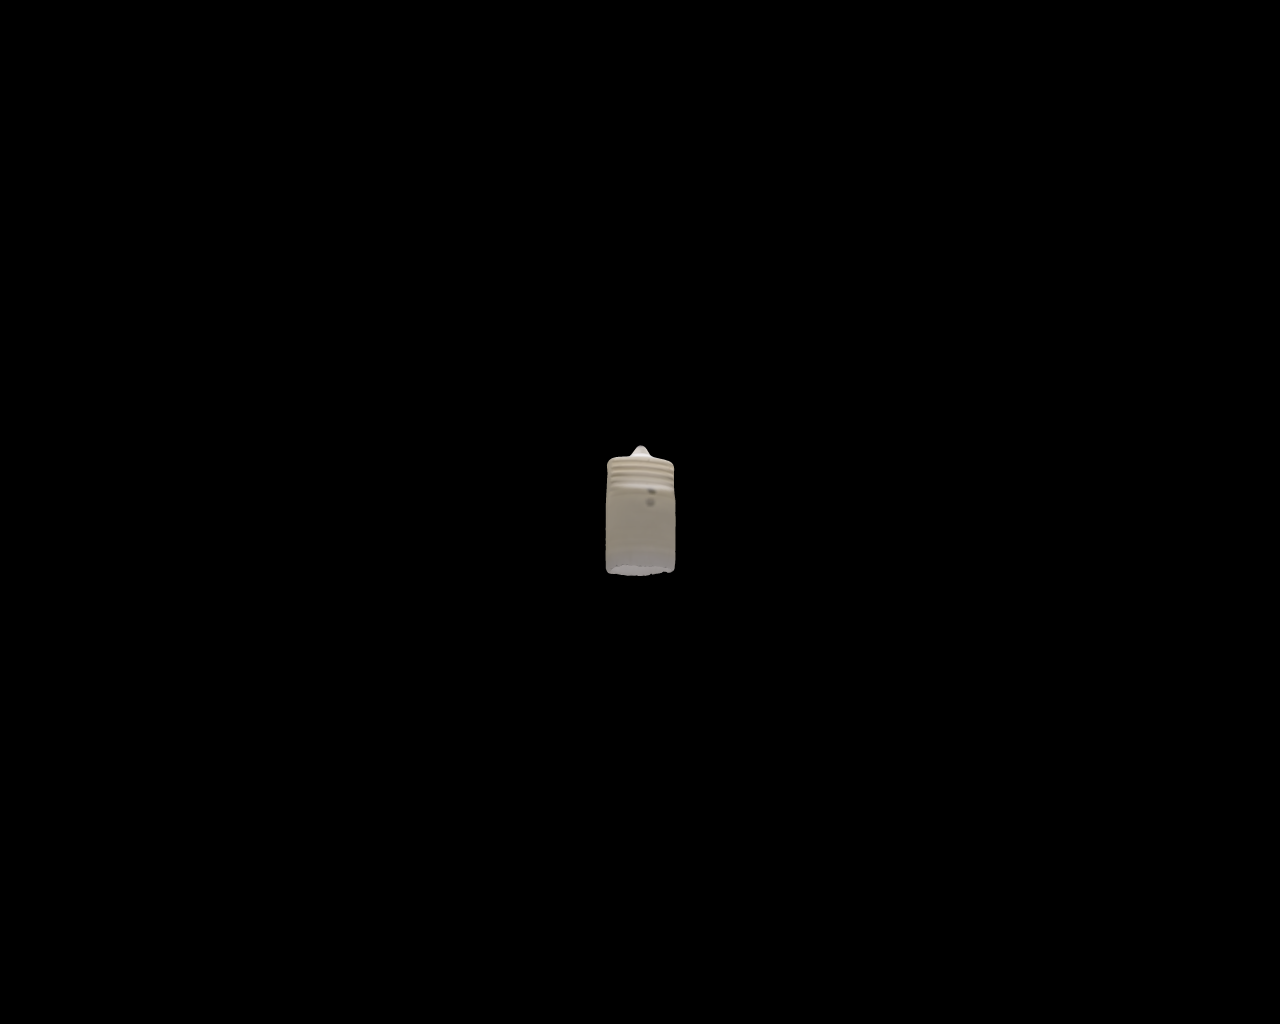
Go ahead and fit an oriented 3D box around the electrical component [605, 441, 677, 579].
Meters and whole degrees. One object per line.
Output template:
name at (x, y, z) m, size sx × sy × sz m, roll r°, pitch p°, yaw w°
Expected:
electrical component at (0.001, -0.003, 0.650) m, size 0.043 × 0.081 × 0.043 m, roll 0°, pitch -12°, yaw 0°
